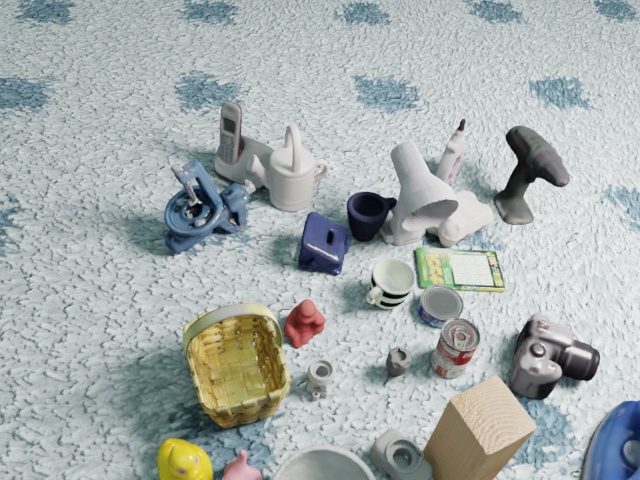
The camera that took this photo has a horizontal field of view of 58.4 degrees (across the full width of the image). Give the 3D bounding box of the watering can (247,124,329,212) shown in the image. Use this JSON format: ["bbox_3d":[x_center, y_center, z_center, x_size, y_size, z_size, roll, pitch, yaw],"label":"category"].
[{"bbox_3d":[-0.069,-0.161,1.257,0.173,0.194,0.100,-23,54,-24],"label":"watering can"}]

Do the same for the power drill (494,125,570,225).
[{"bbox_3d":[0.466,-0.137,1.279,0.076,0.208,0.229,-4,49,-9],"label":"power drill"}]

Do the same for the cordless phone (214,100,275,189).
[{"bbox_3d":[-0.170,-0.217,1.303,0.147,0.185,0.094,21,50,13],"label":"cordless phone"}]

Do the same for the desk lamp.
[{"bbox_3d":[0.187,-0.084,1.199,0.118,0.213,0.203,-12,50,-16],"label":"desk lamp"}]

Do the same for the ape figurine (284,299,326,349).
[{"bbox_3d":[-0.028,0.144,1.055,0.078,0.092,0.076,1,48,-4],"label":"ape figurine"}]

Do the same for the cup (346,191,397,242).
[{"bbox_3d":[0.110,-0.047,1.239,0.118,0.095,0.091,-18,52,-20],"label":"cup"}]

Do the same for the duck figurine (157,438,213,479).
[{"bbox_3d":[-0.207,0.337,0.867,0.078,0.086,0.104,-33,58,-30],"label":"duck figurine"}]

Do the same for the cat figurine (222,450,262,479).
[{"bbox_3d":[-0.135,0.366,0.827,0.067,0.118,0.128,20,49,12],"label":"cat figurine"}]

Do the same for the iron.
[{"bbox_3d":[0.502,0.335,0.903,0.118,0.141,0.258,20,49,12],"label":"iron"}]

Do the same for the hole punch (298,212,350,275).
[{"bbox_3d":[0.011,0.004,1.185,0.101,0.091,0.108,9,48,3],"label":"hole punch"}]

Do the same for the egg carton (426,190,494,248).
[{"bbox_3d":[0.308,-0.049,1.277,0.151,0.069,0.107,-26,56,-26],"label":"egg carton"}]

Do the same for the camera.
[{"bbox_3d":[0.428,0.212,1.033,0.136,0.101,0.143,19,49,11],"label":"camera"}]

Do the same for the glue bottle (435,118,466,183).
[{"bbox_3d":[0.318,-0.214,1.357,0.037,0.173,0.078,31,53,21],"label":"glue bottle"}]

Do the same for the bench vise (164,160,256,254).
[{"bbox_3d":[-0.234,-0.094,1.162,0.121,0.220,0.208,28,52,19],"label":"bench vise"}]

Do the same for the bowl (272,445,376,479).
[{"bbox_3d":[0.005,0.396,0.843,0.167,0.075,0.167,3,48,-3],"label":"bowl"}]
